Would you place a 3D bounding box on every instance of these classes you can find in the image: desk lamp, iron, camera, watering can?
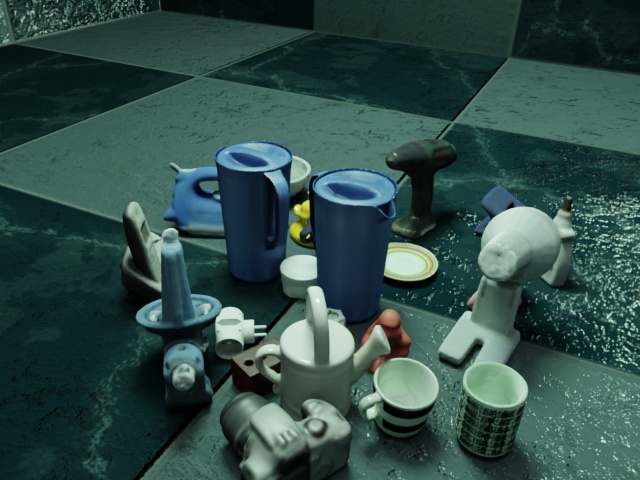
[{"bbox_3d":[0.284,0.071,0.893,0.117,0.214,0.204,20,36,27],"label":"desk lamp"},{"bbox_3d":[-0.193,-0.092,1.201,0.258,0.141,0.118,2,31,0],"label":"iron"},{"bbox_3d":[-0.052,0.237,0.708,0.143,0.101,0.136,-21,38,-32],"label":"camera"},{"bbox_3d":[0.004,0.147,0.769,0.173,0.194,0.100,-14,35,-24],"label":"watering can"}]

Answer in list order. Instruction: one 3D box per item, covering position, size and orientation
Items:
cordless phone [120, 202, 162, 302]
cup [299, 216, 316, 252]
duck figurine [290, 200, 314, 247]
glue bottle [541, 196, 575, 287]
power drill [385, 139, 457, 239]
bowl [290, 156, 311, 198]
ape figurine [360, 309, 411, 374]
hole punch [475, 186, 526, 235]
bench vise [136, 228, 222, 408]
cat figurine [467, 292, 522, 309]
[{"bbox_3d":[-0.298,0.004,0.994,0.094,0.185,0.147,-3,32,-7],"label":"cordless phone"},{"bbox_3d":[0.010,0.004,1.100,0.118,0.095,0.091,-21,38,-33],"label":"cup"},{"bbox_3d":[-0.014,-0.038,1.177,0.104,0.086,0.078,22,37,29],"label":"duck figurine"},{"bbox_3d":[0.442,-0.003,1.062,0.037,0.173,0.078,-6,32,-13],"label":"glue bottle"},{"bbox_3d":[0.204,-0.114,1.197,0.075,0.208,0.230,25,38,32],"label":"power drill"},{"bbox_3d":[-0.104,-0.138,1.346,0.167,0.075,0.167,2,31,-1],"label":"bowl"},{"bbox_3d":[0.101,0.147,0.874,0.077,0.092,0.076,5,31,6],"label":"ape figurine"},{"bbox_3d":[0.398,-0.055,1.224,0.100,0.091,0.109,22,36,29],"label":"hole punch"},{"bbox_3d":[-0.185,0.107,0.799,0.122,0.220,0.206,-17,36,-28],"label":"bench vise"},{"bbox_3d":[0.322,0.063,1.001,0.128,0.118,0.067,-25,41,-37],"label":"cat figurine"}]
